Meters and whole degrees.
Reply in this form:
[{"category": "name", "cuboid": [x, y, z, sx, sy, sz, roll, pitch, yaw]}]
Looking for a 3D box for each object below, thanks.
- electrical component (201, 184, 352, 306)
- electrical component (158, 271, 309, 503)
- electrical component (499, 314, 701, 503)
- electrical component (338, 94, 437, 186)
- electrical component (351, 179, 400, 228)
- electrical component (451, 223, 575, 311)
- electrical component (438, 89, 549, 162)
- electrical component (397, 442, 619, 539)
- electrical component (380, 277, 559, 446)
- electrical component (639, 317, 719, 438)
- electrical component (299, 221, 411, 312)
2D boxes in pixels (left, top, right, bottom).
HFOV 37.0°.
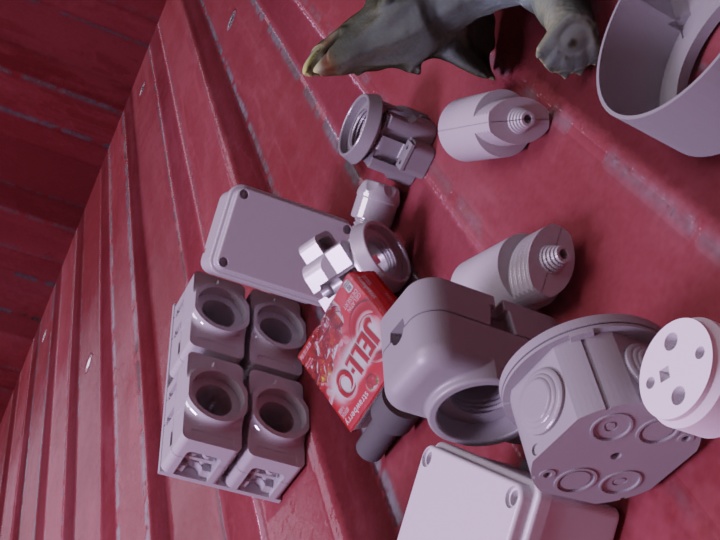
[{"category": "electrical component", "cuboid": [-0.070, -0.020, 0.916, 0.057, 0.113, 0.078, 176, 111, -70]}, {"category": "electrical component", "cuboid": [-0.105, 0.093, 0.917, 0.060, 0.105, 0.186, -55, 27, 36]}, {"category": "electrical component", "cuboid": [0.105, 0.061, 0.472, 0.080, 0.080, 0.051, -55, 31, 36]}, {"category": "electrical component", "cuboid": [0.020, -0.104, 0.845, 0.058, 0.057, 0.078, -64, 23, 18]}, {"category": "electrical component", "cuboid": [0.009, -0.039, 0.849, 0.035, 0.035, 0.061, 29, 102, 68]}, {"category": "electrical component", "cuboid": [0.090, 0.003, 0.604, 0.081, 0.043, 0.043, -32, 44, 58]}, {"category": "electrical component", "cuboid": [0.087, -0.093, 0.691, 0.081, 0.043, 0.043, 6, 78, 68]}, {"category": "electrical component", "cuboid": [0.063, 0.150, 0.528, 0.109, 0.056, 0.108, 6, 78, 68]}, {"category": "electrical component", "cuboid": [0.061, 0.052, 0.561, 0.053, 0.095, 0.059, -53, 28, 38]}, {"category": "electrical component", "cuboid": [0.144, 0.046, 0.420, 0.045, 0.055, 0.045, -50, 30, 43]}, {"category": "electrical component", "cuboid": [0.000, 0.000, 0.793, 0.057, 0.078, 0.058, -34, -2, 30]}]
